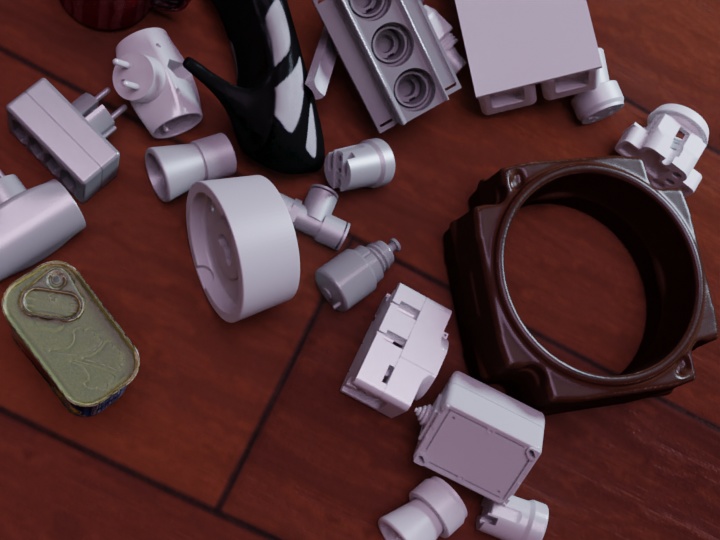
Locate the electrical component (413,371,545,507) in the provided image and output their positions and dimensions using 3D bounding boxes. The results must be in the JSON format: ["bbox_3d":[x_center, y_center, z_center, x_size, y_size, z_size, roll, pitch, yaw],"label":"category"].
[{"bbox_3d":[0.087,0.124,0.830,0.096,0.061,0.061,27,28,0],"label":"electrical component"}]

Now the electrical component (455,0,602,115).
[{"bbox_3d":[0.137,-0.238,0.935,0.105,0.060,0.186,-13,77,9],"label":"electrical component"}]

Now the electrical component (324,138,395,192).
[{"bbox_3d":[-0.001,-0.085,0.879,0.046,0.040,0.040,-16,79,-38],"label":"electrical component"}]

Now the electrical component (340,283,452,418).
[{"bbox_3d":[0.032,0.066,0.847,0.056,0.050,0.089,28,69,-7],"label":"electrical component"}]

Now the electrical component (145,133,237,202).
[{"bbox_3d":[-0.131,-0.084,0.849,0.065,0.044,0.044,-21,81,-25],"label":"electrical component"}]

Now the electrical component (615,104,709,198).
[{"bbox_3d":[0.276,-0.111,0.963,0.078,0.058,0.057,36,71,-4],"label":"electrical component"}]

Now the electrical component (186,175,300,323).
[{"bbox_3d":[-0.083,-0.020,0.811,0.060,0.108,0.108,-16,79,-25],"label":"electrical component"}]

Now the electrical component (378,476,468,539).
[{"bbox_3d":[0.048,0.190,0.819,0.055,0.045,0.045,-37,87,-23],"label":"electrical component"}]

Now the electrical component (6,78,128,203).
[{"bbox_3d":[-0.214,-0.110,0.828,0.083,0.047,0.076,45,69,0],"label":"electrical component"}]

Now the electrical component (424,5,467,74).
[{"bbox_3d":[0.065,-0.195,0.934,0.062,0.043,0.043,44,68,-2],"label":"electrical component"}]

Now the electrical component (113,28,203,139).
[{"bbox_3d":[-0.166,-0.148,0.840,0.043,0.079,0.077,-27,81,19],"label":"electrical component"}]

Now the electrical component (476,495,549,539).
[{"bbox_3d":[0.119,0.195,0.842,0.046,0.040,0.040,21,70,-3],"label":"electrical component"}]

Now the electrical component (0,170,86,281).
[{"bbox_3d":[-0.259,-0.044,0.799,0.077,0.043,0.079,-36,87,-22],"label":"electrical component"}]

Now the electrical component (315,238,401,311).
[{"bbox_3d":[0.000,0.000,0.862,0.078,0.040,0.040,-36,87,-22],"label":"electrical component"}]

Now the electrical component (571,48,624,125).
[{"bbox_3d":[0.207,-0.164,0.965,0.045,0.045,0.055,-18,81,-20],"label":"electrical component"}]

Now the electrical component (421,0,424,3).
[{"bbox_3d":[0.033,-0.264,0.946,0.040,0.040,0.078,-5,76,-17],"label":"electrical component"}]

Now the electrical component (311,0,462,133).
[{"bbox_3d":[0.020,-0.186,0.885,0.079,0.063,0.121,-30,108,-5],"label":"electrical component"}]
